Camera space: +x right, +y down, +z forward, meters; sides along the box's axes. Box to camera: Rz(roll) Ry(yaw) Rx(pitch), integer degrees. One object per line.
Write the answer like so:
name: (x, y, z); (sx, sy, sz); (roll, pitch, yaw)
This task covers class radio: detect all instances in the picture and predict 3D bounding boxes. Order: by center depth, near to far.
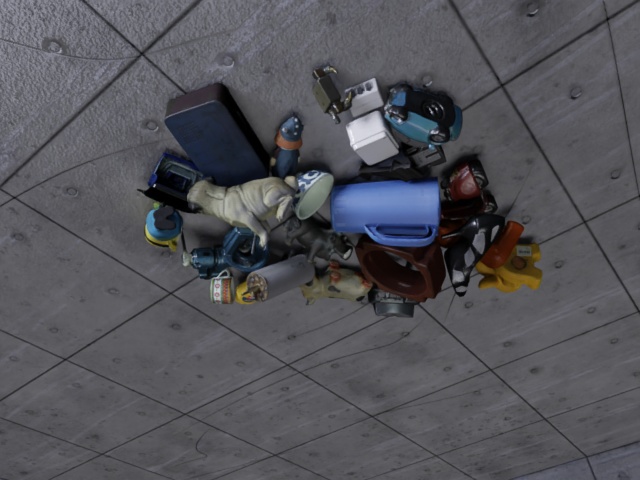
radio: (-0.204, -0.202, 1.112); (0.131, 0.073, 0.229); (-20, 135, 14)

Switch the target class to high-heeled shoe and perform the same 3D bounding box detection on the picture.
high-heeled shoe: (0.365, 0.037, 1.249); (0.145, 0.086, 0.248); (-15, 134, 11)

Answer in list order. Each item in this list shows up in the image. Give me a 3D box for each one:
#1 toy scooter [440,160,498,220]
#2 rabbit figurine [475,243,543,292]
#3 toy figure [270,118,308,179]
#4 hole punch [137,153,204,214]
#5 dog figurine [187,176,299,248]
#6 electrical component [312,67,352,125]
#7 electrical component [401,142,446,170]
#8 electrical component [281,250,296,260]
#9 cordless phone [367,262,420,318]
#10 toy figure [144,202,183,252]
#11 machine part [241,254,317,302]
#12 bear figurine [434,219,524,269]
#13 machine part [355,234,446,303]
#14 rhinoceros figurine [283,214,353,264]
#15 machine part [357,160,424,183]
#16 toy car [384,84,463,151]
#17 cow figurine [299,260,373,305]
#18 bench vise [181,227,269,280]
toy scooter: (0.329, -0.102, 1.245); (0.135, 0.075, 0.183); (-20, 138, 17)
rabbit figurine: (0.500, 0.095, 1.430); (0.162, 0.122, 0.173); (-7, 154, 7)
toy figure: (-0.070, -0.194, 1.136); (0.058, 0.064, 0.154); (31, 132, 19)
hole punch: (-0.318, -0.122, 1.186); (0.142, 0.092, 0.116); (20, 162, -25)
dog figurine: (-0.160, -0.097, 1.114); (0.190, 0.121, 0.172); (33, 90, -11)
electrical component: (0.023, -0.283, 1.036); (0.045, 0.102, 0.078); (-30, 172, -11)
electrical component: (0.243, -0.199, 1.159); (0.119, 0.048, 0.074); (-20, 134, 18)
electrical component: (-0.072, 0.063, 1.420); (0.063, 0.021, 0.094); (15, 131, -18)
cordless phone: (0.214, 0.117, 1.467); (0.147, 0.089, 0.184); (4, 123, -7)
toy figure: (-0.361, -0.033, 1.231); (0.089, 0.082, 0.180); (21, 165, -7)
machine part: (-0.093, 0.091, 1.316); (0.243, 0.079, 0.079); (-19, 152, -45)
bear figurine: (0.375, -0.015, 1.325); (0.196, 0.132, 0.120); (29, 169, 7)
machine part: (0.201, 0.053, 1.323); (0.201, 0.087, 0.201); (15, 148, 33)
rhinoceros figurine: (-0.003, -0.004, 1.328); (0.190, 0.073, 0.112); (33, 114, -29)
machine part: (0.149, -0.148, 1.162); (0.139, 0.039, 0.084); (5, 177, 37)
toy car: (0.198, -0.236, 1.084); (0.162, 0.109, 0.103); (16, 150, -7)
cow figurine: (0.034, 0.122, 1.447); (0.195, 0.085, 0.127); (10, 127, -15)
bench vise: (-0.209, 0.017, 1.281); (0.223, 0.129, 0.240); (10, 152, -24)
